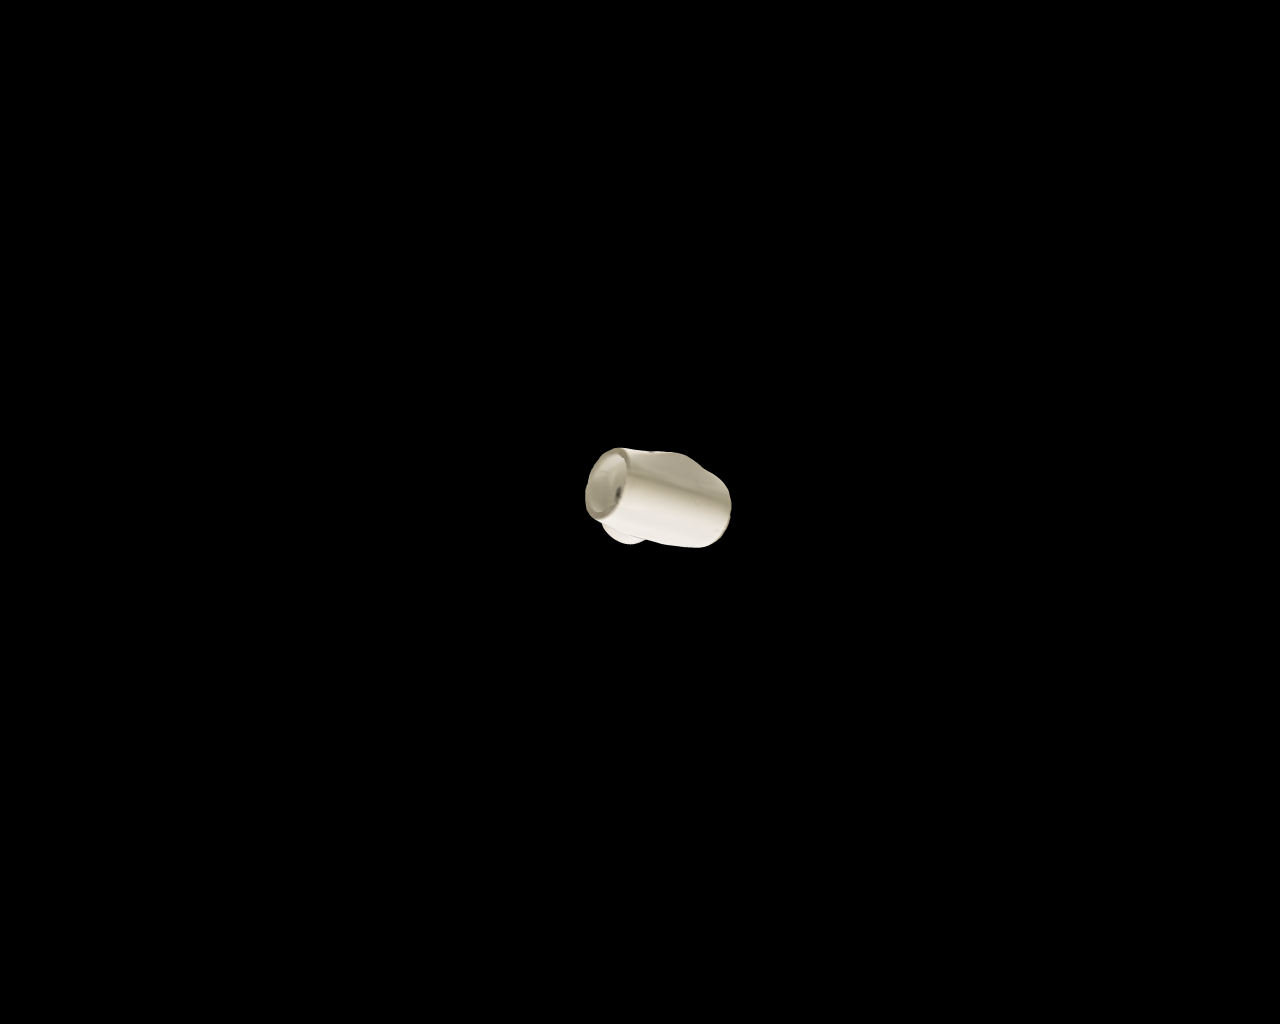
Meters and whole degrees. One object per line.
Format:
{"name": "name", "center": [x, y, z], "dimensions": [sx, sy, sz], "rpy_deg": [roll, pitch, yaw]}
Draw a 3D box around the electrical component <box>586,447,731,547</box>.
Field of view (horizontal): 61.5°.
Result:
{"name": "electrical component", "center": [0.001, -0.003, 0.650], "dimensions": [0.077, 0.043, 0.079], "rpy_deg": [16, -27, -34]}
